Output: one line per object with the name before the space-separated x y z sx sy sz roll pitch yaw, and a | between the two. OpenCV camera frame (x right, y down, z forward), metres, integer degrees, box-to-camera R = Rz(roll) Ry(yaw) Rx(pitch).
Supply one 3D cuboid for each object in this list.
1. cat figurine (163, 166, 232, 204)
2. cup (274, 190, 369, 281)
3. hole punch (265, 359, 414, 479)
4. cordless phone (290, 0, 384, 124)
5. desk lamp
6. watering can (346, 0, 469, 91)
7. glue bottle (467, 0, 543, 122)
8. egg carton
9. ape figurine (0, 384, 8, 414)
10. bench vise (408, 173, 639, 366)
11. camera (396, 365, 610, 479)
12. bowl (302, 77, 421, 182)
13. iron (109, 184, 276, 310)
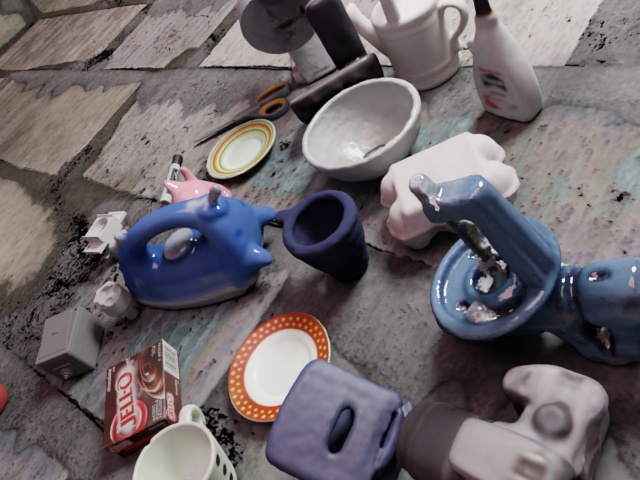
cat figurine | -0.179 -0.060 0.830 0.067 0.118 0.127 -31 43 8
cup | 0.006 0.002 0.668 0.117 0.095 0.092 12 61 40
hole punch | 0.021 0.172 0.513 0.100 0.091 0.109 7 58 38
cordless phone | 0.005 -0.254 0.825 0.147 0.186 0.094 -31 43 7
desk lamp | -0.050 -0.363 0.936 0.117 0.214 0.203 -22 44 16
watering can | 0.114 -0.310 0.794 0.172 0.195 0.101 -17 46 22
glue bottle | 0.205 -0.215 0.666 0.037 0.174 0.077 -49 44 -12
egg carton | 0.142 -0.056 0.647 0.150 0.070 0.107 -24 44 14
ape figurine | -0.505 0.227 0.819 0.076 0.092 0.077 -32 43 7
bench vise | 0.170 0.010 0.458 0.207 0.220 0.121 -16 47 22
camera | 0.133 0.158 0.443 0.136 0.101 0.143 13 62 40
bowl | 0.065 -0.134 0.763 0.167 0.075 0.167 -18 46 20
iron | -0.191 0.010 0.760 0.257 0.142 0.118 -19 46 20
